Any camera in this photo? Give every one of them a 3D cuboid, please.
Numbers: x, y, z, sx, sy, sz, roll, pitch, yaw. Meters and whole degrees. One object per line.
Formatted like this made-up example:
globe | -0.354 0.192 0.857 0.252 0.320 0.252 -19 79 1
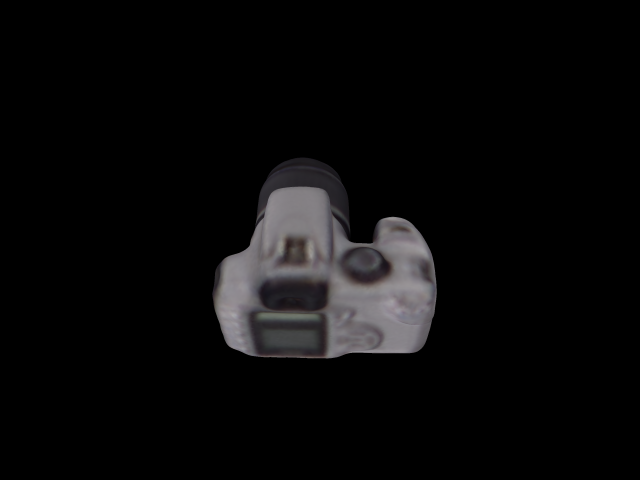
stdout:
camera | 0.004 0.001 0.400 0.143 0.101 0.137 0 51 0
